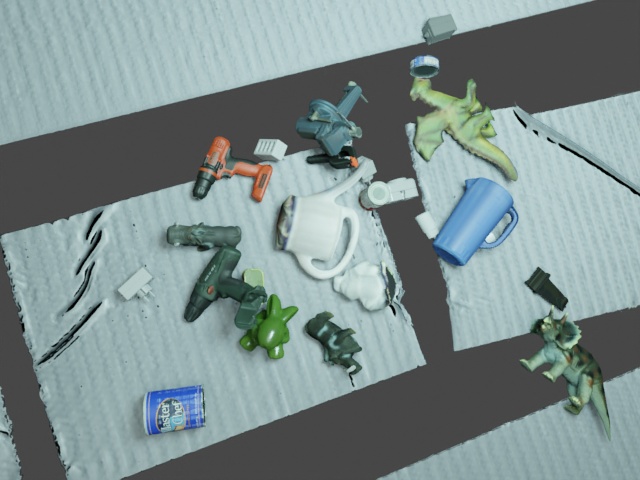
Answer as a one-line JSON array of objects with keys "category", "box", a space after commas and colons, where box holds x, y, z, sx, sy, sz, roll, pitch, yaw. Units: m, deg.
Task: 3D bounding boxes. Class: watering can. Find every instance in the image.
[{"category": "watering can", "box": [0.004, -0.070, 1.394, 0.224, 0.104, 0.347, 13, 90, -7]}]

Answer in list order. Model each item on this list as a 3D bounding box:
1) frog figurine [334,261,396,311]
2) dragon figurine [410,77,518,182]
[{"category": "frog figurine", "box": [0.123, 0.128, 1.412, 0.158, 0.124, 0.137, -13, 95, 25]}, {"category": "dragon figurine", "box": [0.396, -0.315, 1.523, 0.242, 0.122, 0.412, -25, 85, 6]}]
